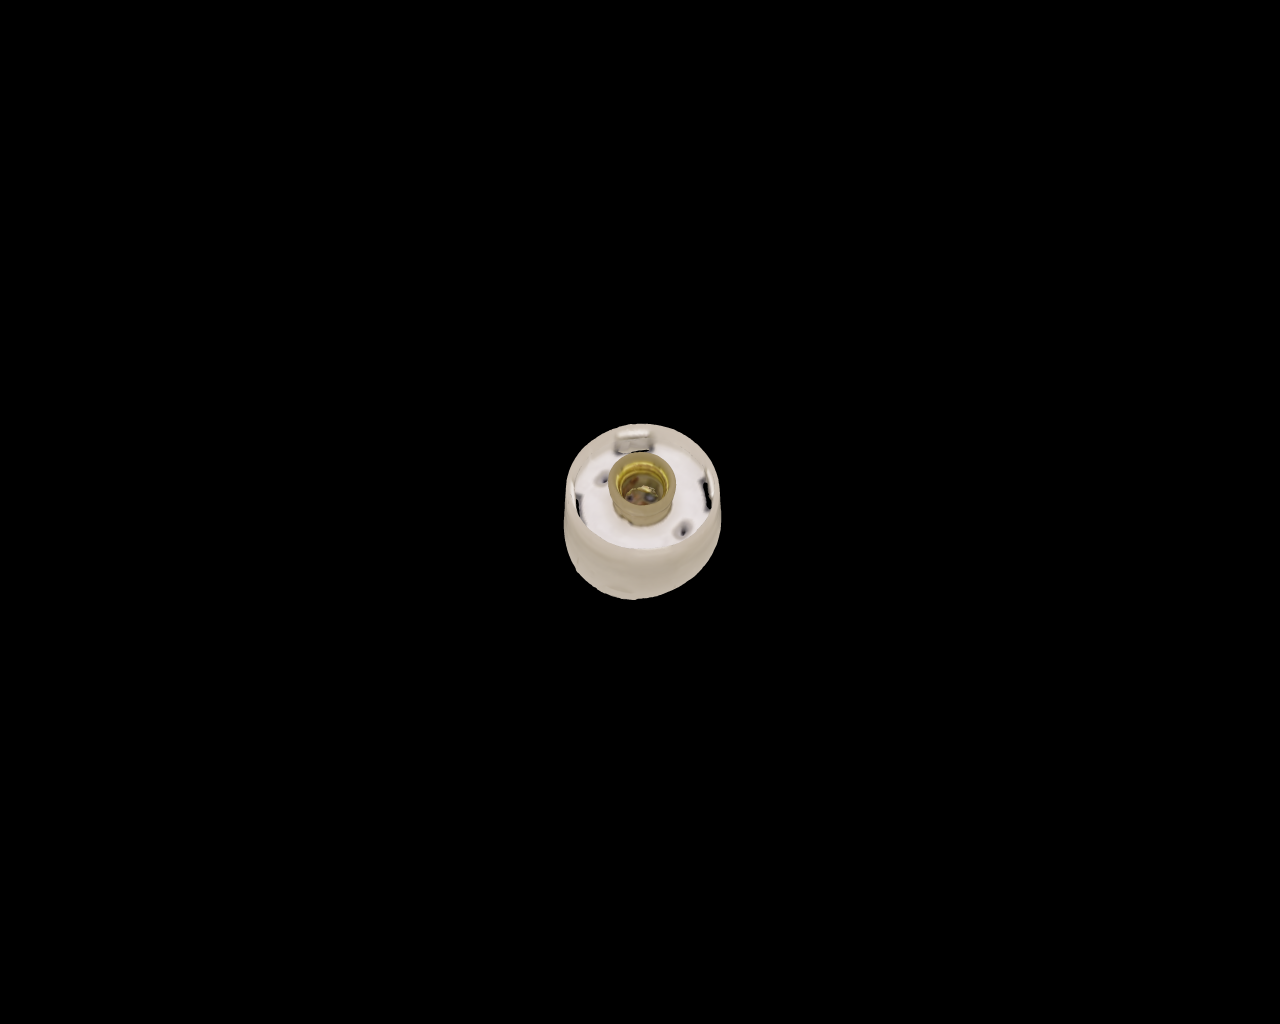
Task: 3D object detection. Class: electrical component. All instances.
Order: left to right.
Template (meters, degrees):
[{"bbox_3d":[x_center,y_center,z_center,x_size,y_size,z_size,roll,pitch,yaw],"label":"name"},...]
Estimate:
[{"bbox_3d":[0.001,-0.003,0.650,0.099,0.099,0.064,0,-31,0],"label":"electrical component"}]
